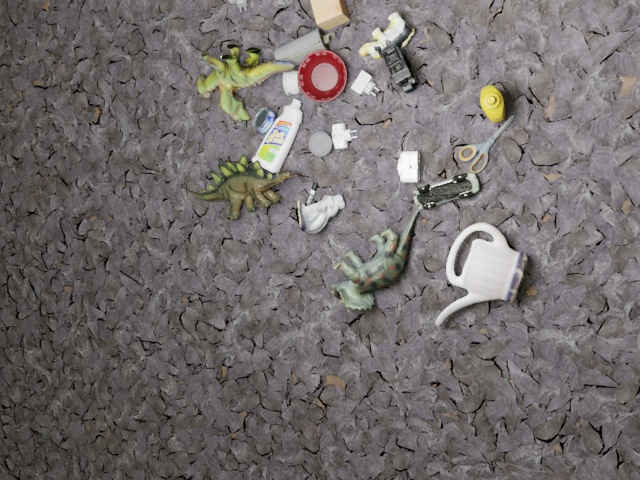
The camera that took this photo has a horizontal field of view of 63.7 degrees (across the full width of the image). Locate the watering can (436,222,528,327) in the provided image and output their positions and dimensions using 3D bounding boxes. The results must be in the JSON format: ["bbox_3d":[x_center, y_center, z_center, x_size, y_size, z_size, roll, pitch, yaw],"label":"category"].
[{"bbox_3d":[0.481,0.125,1.533,0.225,0.104,0.344,18,102,17],"label":"watering can"}]

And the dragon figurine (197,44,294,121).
[{"bbox_3d":[-0.266,-0.517,1.735,0.412,0.124,0.237,21,131,24],"label":"dragon figurine"}]

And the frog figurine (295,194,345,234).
[{"bbox_3d":[0.005,-0.085,1.684,0.159,0.134,0.125,-6,55,-8],"label":"frog figurine"}]
